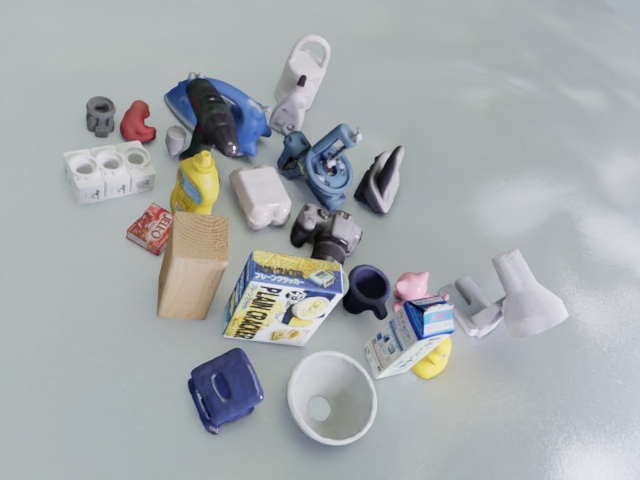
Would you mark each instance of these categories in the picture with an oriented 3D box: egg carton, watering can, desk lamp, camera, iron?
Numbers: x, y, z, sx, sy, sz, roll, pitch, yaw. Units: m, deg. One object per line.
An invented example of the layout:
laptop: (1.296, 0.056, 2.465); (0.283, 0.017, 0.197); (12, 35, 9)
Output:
egg carton: (-0.126, -0.093, 1.220); (0.107, 0.069, 0.150); (-14, 63, -31)
watering can: (-0.035, -0.413, 1.406); (0.101, 0.194, 0.172); (-8, 60, -28)
desk lamp: (0.382, 0.126, 1.199); (0.118, 0.213, 0.203); (-22, 68, -34)
camera: (0.011, 0.004, 1.192); (0.143, 0.100, 0.137); (23, 51, -8)
iron: (-0.227, -0.302, 1.275); (0.258, 0.141, 0.119); (30, 50, -2)

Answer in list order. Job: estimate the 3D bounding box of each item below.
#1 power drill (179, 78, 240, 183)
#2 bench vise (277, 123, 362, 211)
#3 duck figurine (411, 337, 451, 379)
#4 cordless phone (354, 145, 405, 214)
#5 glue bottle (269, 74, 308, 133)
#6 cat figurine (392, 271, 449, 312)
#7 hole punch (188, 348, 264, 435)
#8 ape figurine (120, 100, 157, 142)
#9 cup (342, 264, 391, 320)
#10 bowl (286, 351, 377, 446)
power drill: (-0.226, -0.203, 1.162); (0.076, 0.208, 0.229); (-8, 61, -28)
bench vise: (-0.004, -0.186, 1.242); (0.207, 0.219, 0.121); (31, 50, -1)
duck figurine: (0.233, 0.220, 1.149); (0.077, 0.086, 0.105); (38, 50, 5)
cordless phone: (0.164, -0.164, 1.325); (0.094, 0.185, 0.148); (27, 50, -4)
glue bottle: (-0.062, -0.319, 1.341); (0.078, 0.173, 0.037); (29, 50, -3)
cat figurine: (0.205, 0.111, 1.193); (0.128, 0.117, 0.067); (21, 51, -9)
hole punch: (-0.157, 0.249, 0.949); (0.101, 0.091, 0.108); (-16, 64, -32)
ape figurine: (-0.381, -0.255, 1.205); (0.076, 0.092, 0.077); (-13, 63, -31)
cup: (0.090, 0.120, 1.149); (0.092, 0.095, 0.117); (-14, 63, -31)
bowl: (0.011, 0.285, 1.010); (0.168, 0.074, 0.167); (12, 53, -16)
